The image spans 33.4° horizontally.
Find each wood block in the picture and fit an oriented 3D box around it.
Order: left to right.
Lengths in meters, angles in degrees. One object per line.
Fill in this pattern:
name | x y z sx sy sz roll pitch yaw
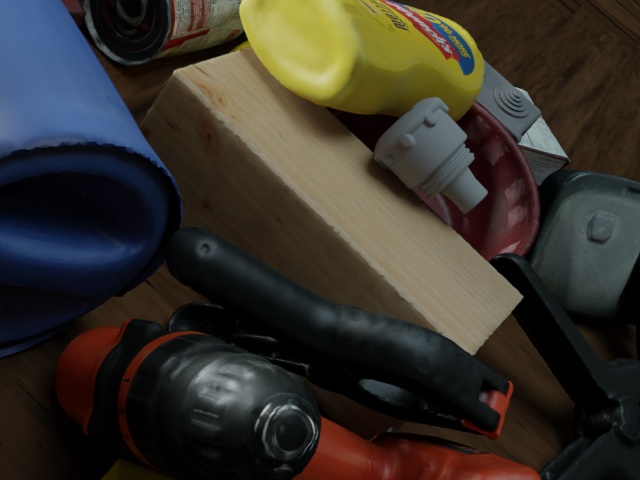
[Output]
wood block | -0.004 0.001 0.580 0.206 0.090 0.090 44 34 8

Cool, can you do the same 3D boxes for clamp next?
clamp | 0.004 0.044 0.478 0.171 0.120 0.039 15 72 8
clamp | 0.169 0.118 0.641 0.209 0.036 0.164 30 55 -31

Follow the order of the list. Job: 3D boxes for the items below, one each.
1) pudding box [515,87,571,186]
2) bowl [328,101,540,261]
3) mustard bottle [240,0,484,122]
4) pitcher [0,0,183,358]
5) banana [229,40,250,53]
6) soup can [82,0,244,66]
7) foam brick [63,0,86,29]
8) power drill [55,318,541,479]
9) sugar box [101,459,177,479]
pudding box | 0.141 -0.093 0.876 0.113 0.039 0.090 9 44 -35
bowl | 0.059 -0.032 0.689 0.162 0.055 0.162 13 54 -19
mustard bottle | 0.045 -0.109 0.636 0.096 0.058 0.191 47 26 27
pitcher | -0.169 -0.082 0.469 0.144 0.149 0.243 -6 52 -39
banana | -0.038 -0.102 0.719 0.069 0.037 0.197 46 32 -19
soup can | -0.095 -0.155 0.693 0.068 0.069 0.102 46 34 9
foam brick | -0.177 -0.138 0.609 0.051 0.053 0.078 2 49 -43
power drill | -0.001 0.085 0.433 0.187 0.185 0.057 28 78 -27
sugar box | -0.014 0.161 0.424 0.176 0.048 0.093 24 36 -21
